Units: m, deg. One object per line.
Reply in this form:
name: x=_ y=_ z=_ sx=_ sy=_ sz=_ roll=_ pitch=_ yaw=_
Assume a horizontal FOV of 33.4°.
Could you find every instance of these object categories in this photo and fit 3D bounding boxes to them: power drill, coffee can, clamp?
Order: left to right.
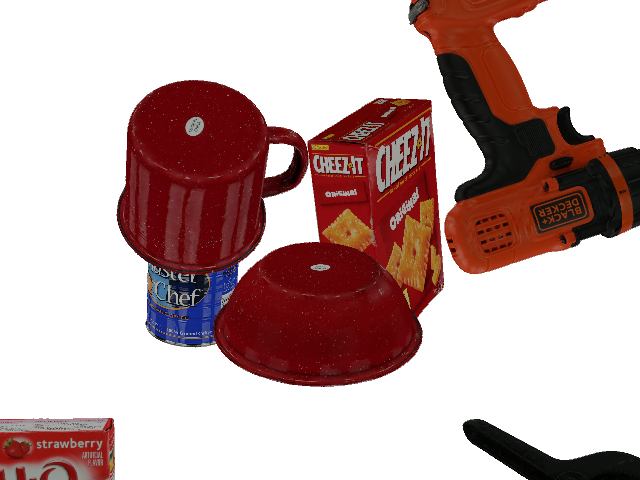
coffee can: x=-0.142 y=0.033 z=1.188 sx=0.103 sy=0.140 sz=0.103 roll=4 pitch=25 yaw=-2
power drill: x=0.147 y=-0.089 z=0.669 sx=0.184 sy=0.187 sz=0.057 roll=-18 pitch=-1 yaw=-5
clamp: x=0.199 y=0.217 z=0.869 sx=0.210 sy=0.036 sz=0.164 roll=3 pitch=37 yaw=24

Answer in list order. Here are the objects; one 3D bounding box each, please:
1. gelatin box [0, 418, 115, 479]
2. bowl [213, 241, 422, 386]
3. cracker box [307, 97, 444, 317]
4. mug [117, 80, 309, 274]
gelatin box: x=-0.150 y=0.130 z=0.546 sx=0.089 sy=0.073 sz=0.030 roll=0 pitch=6 yaw=-4
bowl: x=-0.001 y=0.045 z=0.810 sx=0.162 sy=0.055 sz=0.162 roll=1 pitch=25 yaw=-1
cracker box: x=0.064 y=-0.020 z=1.074 sx=0.072 sy=0.214 sz=0.164 roll=5 pitch=24 yaw=27
mug: x=-0.063 y=-0.042 z=0.638 sx=0.117 sy=0.093 sz=0.082 roll=-8 pitch=-35 yaw=-16
